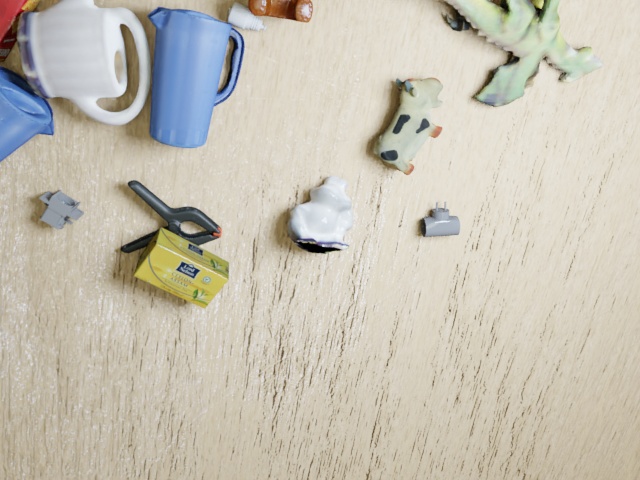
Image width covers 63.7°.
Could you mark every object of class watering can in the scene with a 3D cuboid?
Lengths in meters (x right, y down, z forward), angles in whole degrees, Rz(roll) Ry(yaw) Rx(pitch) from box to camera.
[{"bbox_3d":[-0.426,-0.379,0.927,0.224,0.105,0.343,-3,108,-4],"label":"watering can"}]

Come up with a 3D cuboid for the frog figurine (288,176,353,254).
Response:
[{"bbox_3d":[0.003,-0.055,1.093,0.137,0.121,0.162,4,72,1],"label":"frog figurine"}]

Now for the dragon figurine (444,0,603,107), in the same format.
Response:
[{"bbox_3d":[0.374,-0.377,1.010,0.411,0.124,0.238,-3,118,-11],"label":"dragon figurine"}]
